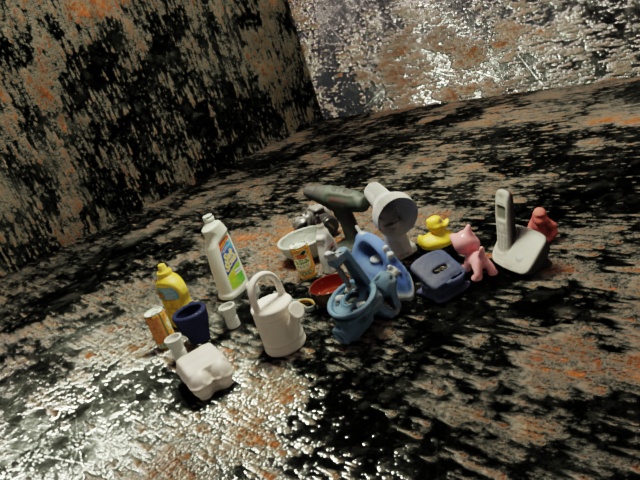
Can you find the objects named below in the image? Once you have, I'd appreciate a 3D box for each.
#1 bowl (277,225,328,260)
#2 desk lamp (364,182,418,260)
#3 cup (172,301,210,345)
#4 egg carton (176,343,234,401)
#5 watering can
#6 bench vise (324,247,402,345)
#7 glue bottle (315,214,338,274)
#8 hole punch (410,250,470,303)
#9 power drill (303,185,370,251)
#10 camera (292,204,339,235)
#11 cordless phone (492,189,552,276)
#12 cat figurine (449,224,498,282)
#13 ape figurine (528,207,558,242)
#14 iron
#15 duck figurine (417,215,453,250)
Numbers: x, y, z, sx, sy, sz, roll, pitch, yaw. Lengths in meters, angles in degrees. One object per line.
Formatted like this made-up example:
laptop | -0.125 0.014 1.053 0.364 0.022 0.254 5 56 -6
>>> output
bowl | -0.045 0.021 1.792 0.167 0.075 0.167 -16 21 6
desk lamp | 0.190 -0.048 1.573 0.118 0.214 0.202 -22 21 -10
cup | -0.326 0.218 1.495 0.091 0.095 0.117 -19 20 -2
egg carton | -0.257 0.293 1.282 0.107 0.069 0.149 -28 22 -24
watering can | -0.100 0.161 1.309 0.172 0.194 0.101 -7 23 26
bench vise | 0.084 0.096 1.283 0.121 0.220 0.208 -2 26 37
glue bottle | 0.015 0.006 1.639 0.037 0.173 0.078 -5 24 31
hole punch | 0.282 0.082 1.339 0.109 0.091 0.100 -27 22 -22
power drill | 0.060 -0.071 1.748 0.228 0.209 0.076 0 27 40
camera | -0.008 -0.060 1.932 0.143 0.101 0.136 -25 22 -19
cordless phone | 0.454 -0.020 1.321 0.094 0.185 0.147 -24 21 -15
cat figurine | 0.365 0.023 1.381 0.067 0.118 0.127 -21 21 -7
ape figurine | 0.546 -0.036 1.418 0.077 0.092 0.076 -11 22 19
iron | 0.156 0.050 1.453 0.119 0.142 0.257 -24 21 -15
duck figurine | 0.317 -0.025 1.589 0.104 0.086 0.077 -17 21 2
